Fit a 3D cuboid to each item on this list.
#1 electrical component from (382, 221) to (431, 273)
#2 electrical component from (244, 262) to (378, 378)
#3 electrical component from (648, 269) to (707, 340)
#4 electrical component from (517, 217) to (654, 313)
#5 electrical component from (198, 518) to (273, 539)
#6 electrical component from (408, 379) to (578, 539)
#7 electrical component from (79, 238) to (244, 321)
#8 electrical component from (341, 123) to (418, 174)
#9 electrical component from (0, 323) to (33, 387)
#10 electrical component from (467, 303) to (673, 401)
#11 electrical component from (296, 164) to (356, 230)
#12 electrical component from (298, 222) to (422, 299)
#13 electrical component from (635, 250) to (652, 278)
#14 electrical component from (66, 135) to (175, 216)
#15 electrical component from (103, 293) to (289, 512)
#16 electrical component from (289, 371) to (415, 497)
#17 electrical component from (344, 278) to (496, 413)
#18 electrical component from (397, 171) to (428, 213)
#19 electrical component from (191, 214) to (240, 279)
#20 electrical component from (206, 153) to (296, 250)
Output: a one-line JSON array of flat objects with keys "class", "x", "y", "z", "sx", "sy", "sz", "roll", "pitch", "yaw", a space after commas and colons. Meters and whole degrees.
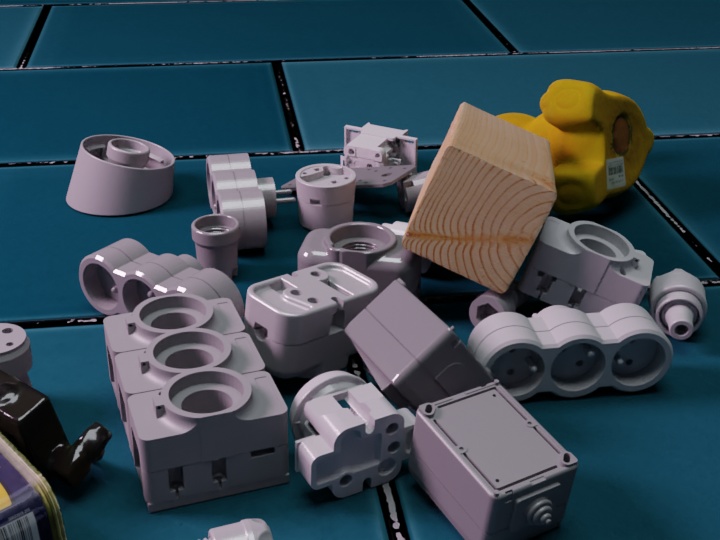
[{"class": "electrical component", "x": 0.029, "y": -0.022, "z": 0.916, "sx": 0.078, "sy": 0.040, "sz": 0.040, "roll": 10, "pitch": 29, "yaw": 17}, {"class": "electrical component", "x": -0.036, "y": 0.038, "z": 0.773, "sx": 0.054, "sy": 0.059, "sz": 0.095, "roll": 29, "pitch": 32, "yaw": 36}, {"class": "electrical component", "x": 0.243, "y": 0.030, "z": 0.821, "sx": 0.043, "sy": 0.043, "sz": 0.062, "roll": 6, "pitch": 29, "yaw": 9}, {"class": "electrical component", "x": 0.178, "y": 0.000, "z": 0.838, "sx": 0.089, "sy": 0.055, "sz": 0.050, "roll": 24, "pitch": 32, "yaw": 7}, {"class": "electrical component", "x": -0.078, "y": 0.157, "z": 0.582, "sx": 0.061, "sy": 0.035, "sz": 0.035, "roll": -10, "pitch": 30, "yaw": -16}, {"class": "electrical component", "x": 0.079, "y": 0.122, "z": 0.631, "sx": 0.062, "sy": 0.061, "sz": 0.096, "roll": -15, "pitch": 40, "yaw": -27}, {"class": "electrical component", "x": -0.144, "y": 0.011, "z": 0.836, "sx": 0.138, "sy": 0.052, "sz": 0.074, "roll": 18, "pitch": 32, "yaw": 30}, {"class": "electrical component", "x": 0.015, "y": -0.117, "z": 1.094, "sx": 0.081, "sy": 0.042, "sz": 0.064, "roll": 13, "pitch": 32, "yaw": 23}, {"class": "electrical component", "x": -0.242, "y": 0.069, "z": 0.720, "sx": 0.045, "sy": 0.055, "sz": 0.045, "roll": 2, "pitch": 27, "yaw": -1}, {"class": "electrical component", "x": 0.145, "y": 0.050, "z": 0.770, "sx": 0.138, "sy": 0.052, "sz": 0.073, "roll": -4, "pitch": 28, "yaw": -7}, {"class": "electrical component", "x": -0.031, "y": -0.066, "z": 0.990, "sx": 0.055, "sy": 0.047, "sz": 0.055, "roll": 1, "pitch": 28, "yaw": 0}, {"class": "electrical component", "x": 0.000, "y": 0.000, "z": 0.854, "sx": 0.095, "sy": 0.059, "sz": 0.053, "roll": 5, "pitch": 28, "yaw": 8}, {"class": "electrical component", "x": 0.206, "y": 0.002, "z": 0.883, "sx": 0.061, "sy": 0.035, "sz": 0.035, "roll": -3, "pitch": 28, "yaw": -3}, {"class": "electrical component", "x": -0.229, "y": -0.091, "z": 1.040, "sx": 0.099, "sy": 0.064, "sz": 0.099, "roll": 13, "pitch": 23, "yaw": -5}, {"class": "electrical component", "x": -0.110, "y": 0.078, "z": 0.701, "sx": 0.089, "sy": 0.061, "sz": 0.150, "roll": -9, "pitch": 29, "yaw": -18}, {"class": "electrical component", "x": -0.009, "y": 0.099, "z": 0.669, "sx": 0.078, "sy": 0.058, "sz": 0.057, "roll": -14, "pitch": 34, "yaw": -26}, {"class": "electrical component", "x": 0.034, "y": 0.056, "z": 0.729, "sx": 0.061, "sy": 0.061, "sz": 0.096, "roll": -43, "pitch": 36, "yaw": -2}, {"class": "electrical component", "x": 0.062, "y": -0.076, "z": 1.022, "sx": 0.046, "sy": 0.040, "sz": 0.040, "roll": -13, "pitch": 30, "yaw": -12}, {"class": "electrical component", "x": -0.120, "y": -0.018, "z": 0.899, "sx": 0.040, "sy": 0.046, "sz": 0.040, "roll": 1, "pitch": 28, "yaw": 0}, {"class": "electrical component", "x": -0.097, "y": -0.065, "z": 0.982, "sx": 0.074, "sy": 0.052, "sz": 0.138, "roll": -5, "pitch": 28, "yaw": -12}]
